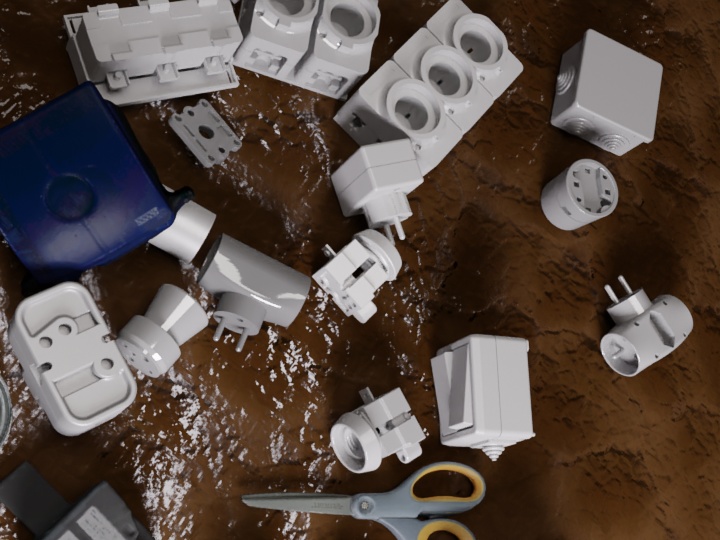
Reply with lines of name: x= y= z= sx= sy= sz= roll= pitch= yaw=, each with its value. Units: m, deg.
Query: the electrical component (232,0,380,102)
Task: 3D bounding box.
electrical component: x=-0.038 y=-0.253 z=0.921 sx=0.105 sy=0.060 sz=0.186 roll=15 pitch=68 yaw=-20

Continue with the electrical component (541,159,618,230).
electrical component: x=0.197 y=-0.066 z=0.975 sx=0.055 sy=0.047 sz=0.055 roll=8 pitch=71 yaw=-22

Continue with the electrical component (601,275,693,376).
electrical component: x=0.248 y=0.043 z=0.965 sx=0.077 sy=0.043 sz=0.079 roll=-30 pitch=87 yaw=-29

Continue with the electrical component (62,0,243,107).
electrical component: x=-0.158 y=-0.176 z=0.838 sx=0.121 sy=0.063 sz=0.078 roll=-15 pitch=80 yaw=-28

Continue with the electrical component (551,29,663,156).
electrical component: x=0.234 y=-0.166 z=1.024 sx=0.100 sy=0.048 sz=0.099 roll=21 pitch=66 yaw=-17

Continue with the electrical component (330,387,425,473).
electrical component: x=0.011 y=0.125 z=0.828 sx=0.055 sy=0.048 sz=0.066 roll=-25 pitch=85 yaw=-37

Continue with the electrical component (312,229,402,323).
electrical component: x=0.000 y=0.000 z=0.864 sx=0.055 sy=0.048 sz=0.066 roll=-43 pitch=93 yaw=-22

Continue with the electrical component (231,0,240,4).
electrical component: x=-0.122 y=-0.248 z=0.895 sx=0.061 sy=0.035 sz=0.035 roll=46 pitch=61 yaw=-8

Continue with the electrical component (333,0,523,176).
electrical component: x=0.063 y=-0.156 z=0.935 sx=0.089 sy=0.062 sz=0.150 roll=45 pitch=61 yaw=-5

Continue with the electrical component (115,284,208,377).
electrical component: x=-0.144 y=0.044 z=0.783 sx=0.045 sy=0.045 sz=0.055 roll=42 pitch=62 yaw=-7

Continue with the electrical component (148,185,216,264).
electrical component: x=-0.154 y=-0.043 z=0.808 sx=0.081 sy=0.043 sz=0.043 roll=30 pitch=63 yaw=-13

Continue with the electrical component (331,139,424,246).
electrical component: x=0.019 y=-0.058 z=0.880 sx=0.047 sy=0.066 sz=0.076 roll=-13 pitch=79 yaw=-28

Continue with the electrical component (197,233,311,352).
electrical component: x=-0.087 y=0.023 z=0.817 sx=0.077 sy=0.043 sz=0.079 roll=27 pitch=64 yaw=-14

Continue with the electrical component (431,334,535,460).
electrical component: x=0.097 y=0.104 z=0.864 sx=0.061 sy=0.062 sz=0.096 roll=6 pitch=71 yaw=-23

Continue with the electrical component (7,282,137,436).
electrical component: x=-0.200 y=0.063 z=0.742 sx=0.054 sy=0.059 sz=0.095 roll=-26 pitch=85 yaw=-29
